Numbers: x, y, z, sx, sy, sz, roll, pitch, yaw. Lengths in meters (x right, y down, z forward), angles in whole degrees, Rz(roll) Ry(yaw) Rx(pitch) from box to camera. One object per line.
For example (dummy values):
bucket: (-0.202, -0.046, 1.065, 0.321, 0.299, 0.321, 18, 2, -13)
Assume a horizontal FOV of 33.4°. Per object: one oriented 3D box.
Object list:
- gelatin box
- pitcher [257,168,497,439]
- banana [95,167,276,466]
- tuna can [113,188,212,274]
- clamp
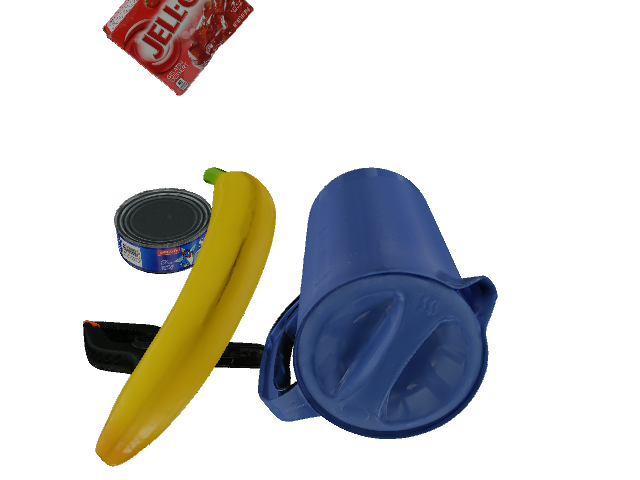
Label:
gelatin box: (-0.106, -0.166, 0.800, 0.073, 0.089, 0.030, 38, 6, -30)
pitcher: (0.036, 0.038, 0.828, 0.149, 0.145, 0.243, 8, 23, -5)
banana: (-0.064, 0.031, 0.583, 0.037, 0.197, 0.070, 34, -37, -22)
tuna can: (-0.137, -0.009, 0.941, 0.086, 0.034, 0.086, 0, 38, 0)
clamp: (-0.179, 0.121, 1.092, 0.210, 0.036, 0.164, 11, 18, 31)
